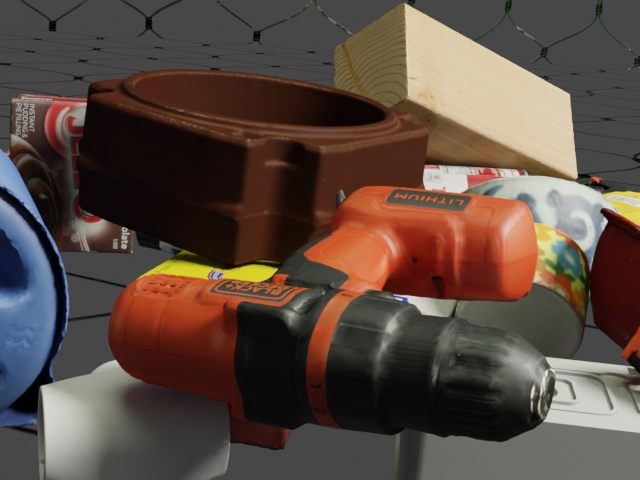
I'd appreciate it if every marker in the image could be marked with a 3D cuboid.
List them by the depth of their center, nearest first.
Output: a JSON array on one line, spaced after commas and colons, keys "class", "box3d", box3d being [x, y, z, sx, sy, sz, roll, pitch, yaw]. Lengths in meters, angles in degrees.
[{"class": "marker", "box3d": [-0.090, 0.008, 0.790, 0.121, 0.020, 0.020, 14, 18, 33]}]

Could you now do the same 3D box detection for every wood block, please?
[{"class": "wood block", "box3d": [0.118, -0.107, 0.913, 0.205, 0.091, 0.090, 19, -29, -35]}]

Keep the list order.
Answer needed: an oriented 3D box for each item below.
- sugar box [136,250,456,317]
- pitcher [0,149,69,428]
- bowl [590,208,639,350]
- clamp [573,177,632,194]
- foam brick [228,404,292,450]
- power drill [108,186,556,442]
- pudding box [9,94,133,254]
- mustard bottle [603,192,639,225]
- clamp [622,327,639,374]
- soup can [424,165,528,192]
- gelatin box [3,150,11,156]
[{"class": "sugar box", "box3d": [-0.011, 0.044, 0.626, 0.176, 0.048, 0.093, 7, 15, 13]}, {"class": "pitcher", "box3d": [-0.215, -0.003, 0.565, 0.144, 0.149, 0.243, -2, 13, -16]}, {"class": "bowl", "box3d": [0.199, 0.052, 0.567, 0.162, 0.055, 0.162, 37, 8, -6]}, {"class": "clamp", "box3d": [0.261, -0.030, 0.997, 0.120, 0.039, 0.171, 12, 20, 26]}, {"class": "foam brick", "box3d": [-0.034, 0.064, 0.536, 0.053, 0.051, 0.078, 8, 15, 8]}, {"class": "power drill", "box3d": [0.031, 0.025, 0.464, 0.185, 0.057, 0.187, 8, 18, 28]}, {"class": "pudding box", "box3d": [-0.181, -0.048, 0.787, 0.090, 0.113, 0.039, 2, 12, -10]}, {"class": "mustard bottle", "box3d": [0.203, 0.001, 0.827, 0.096, 0.058, 0.191, 18, 20, 41]}, {"class": "clamp", "box3d": [0.219, 0.096, 0.423, 0.210, 0.036, 0.164, 30, 22, 11]}, {"class": "soup can", "box3d": [0.118, -0.028, 0.890, 0.102, 0.068, 0.068, 3, 15, -3]}, {"class": "gelatin box", "box3d": [-0.243, -0.055, 0.898, 0.073, 0.030, 0.089, 19, 44, 42]}]
